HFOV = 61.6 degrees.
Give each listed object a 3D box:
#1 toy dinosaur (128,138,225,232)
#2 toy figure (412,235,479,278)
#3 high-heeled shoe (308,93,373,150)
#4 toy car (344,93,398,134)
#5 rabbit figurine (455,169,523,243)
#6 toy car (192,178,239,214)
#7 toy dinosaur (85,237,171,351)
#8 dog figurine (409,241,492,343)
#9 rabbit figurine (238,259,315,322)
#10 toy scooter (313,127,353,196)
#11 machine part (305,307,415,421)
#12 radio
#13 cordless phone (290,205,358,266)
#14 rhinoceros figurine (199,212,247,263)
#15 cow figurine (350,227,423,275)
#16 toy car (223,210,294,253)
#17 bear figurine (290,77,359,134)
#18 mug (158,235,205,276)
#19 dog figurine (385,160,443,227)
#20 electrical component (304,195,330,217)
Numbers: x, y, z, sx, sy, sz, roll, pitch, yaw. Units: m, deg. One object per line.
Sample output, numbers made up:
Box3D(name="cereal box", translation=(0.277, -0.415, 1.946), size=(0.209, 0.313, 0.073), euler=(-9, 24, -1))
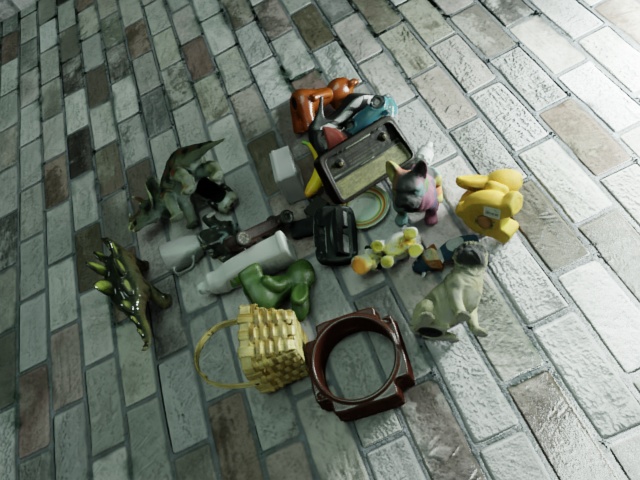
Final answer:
Box3D(name="toy dinosaur", translation=(-0.372, -0.167, 1.437), size=(0.192, 0.131, 0.404), euler=(51, 120, 22))
Box3D(name="toy figure", translation=(0.274, 0.031, 1.180), size=(0.155, 0.057, 0.064), euler=(-20, 16, 11))
Box3D(name="high-heeled shoe", translation=(0.079, -0.321, 1.455), size=(0.249, 0.145, 0.086), euler=(-10, 22, -27))
Box3D(name="toy car", translation=(0.146, -0.297, 1.403), size=(0.161, 0.109, 0.103), euler=(-38, 71, 7))
Box3D(name="rabbit figurine", translation=(0.384, -0.093, 1.194), size=(0.163, 0.121, 0.173), euler=(13, 52, 38))
Box3D(name="toy car", translation=(-0.312, -0.138, 1.515), size=(0.202, 0.056, 0.073), euler=(30, 81, 34))
Box3D(name="toy dinosaur", translation=(-0.476, 0.122, 1.334), size=(0.105, 0.198, 0.472), euler=(-42, 53, -3))
Box3D(name="dog figurine", translation=(0.266, 0.101, 1.108), size=(0.172, 0.121, 0.190), euler=(-9, 51, 29))
Box3D(name="rabbit figurine", translation=(-0.082, 0.106, 1.240), size=(0.170, 0.121, 0.159), euler=(-28, 51, -15))
Box3D(name="toy scooter", translation=(0.063, -0.208, 1.375), size=(0.135, 0.075, 0.183), euler=(-14, 92, -3))
Box3D(name="machine part", translation=(0.079, 0.252, 1.102), size=(0.201, 0.087, 0.201), euler=(-20, 57, 9))
Box3D(name="radio", translation=(0.106, -0.196, 1.309), size=(0.230, 0.131, 0.073), euler=(-33, 9, -13))
Box3D(name="cordless phone", translation=(-0.002, -0.003, 1.303), size=(0.184, 0.088, 0.146), euler=(-13, 74, 36))
Box3D(name="rhinoceros figurine", translation=(-0.252, -0.002, 1.396), size=(0.112, 0.073, 0.191), euler=(-46, 55, -7))
Box3D(name="cow figurine", translation=(0.151, 0.025, 1.215), size=(0.167, 0.098, 0.068), euler=(-23, 90, 14))
Box3D(name="toy car", translation=(-0.148, -0.021, 1.328), size=(0.202, 0.053, 0.089), euler=(-27, 3, -35))
Box3D(name="bear figurine", translation=(0.017, -0.381, 1.513), size=(0.196, 0.131, 0.120), euler=(-16, 13, -23))
Box3D(name="mug", translation=(-0.357, 0.038, 1.410), size=(0.107, 0.080, 0.110), euler=(-28, 48, -7))
Box3D(name="dog figurine", translation=(0.211, -0.130, 1.203), size=(0.109, 0.219, 0.191), euler=(5, 63, 20))
Box3D(name="electrical component", translation=(-0.010, -0.080, 1.378), size=(0.094, 0.021, 0.063), euler=(36, 79, 34))
